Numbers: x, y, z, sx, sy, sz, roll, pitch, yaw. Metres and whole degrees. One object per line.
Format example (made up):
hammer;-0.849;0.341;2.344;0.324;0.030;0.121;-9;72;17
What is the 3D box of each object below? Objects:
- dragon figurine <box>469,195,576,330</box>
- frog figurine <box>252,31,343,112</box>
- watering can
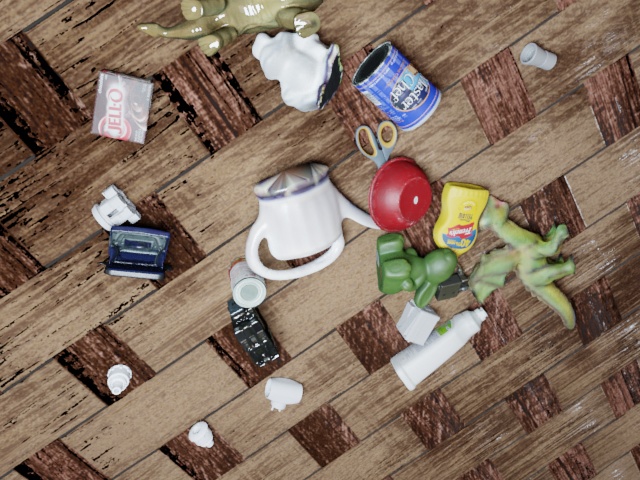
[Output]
dragon figurine;0.468;0.077;1.214;0.242;0.124;0.404;-16;110;6
frog figurine;-0.044;-0.311;0.937;0.160;0.124;0.135;21;119;16
watering can;0.003;-0.052;1.037;0.350;0.105;0.220;-22;115;-20
